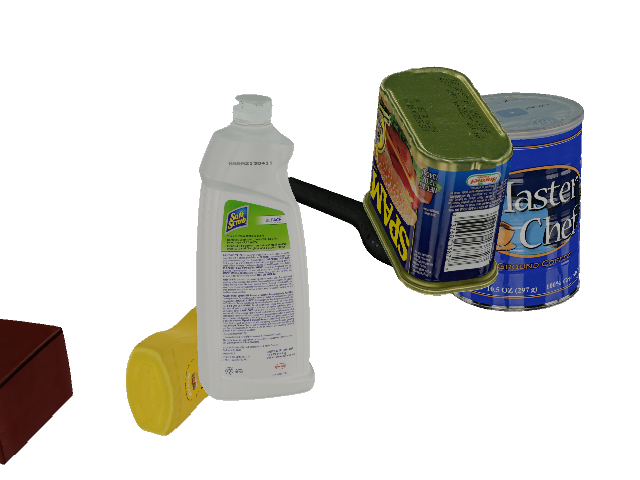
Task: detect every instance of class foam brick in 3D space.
[{"bbox_3d":[-0.200,0.091,0.666,0.053,0.051,0.078,7,29,21],"label":"foam brick"}]

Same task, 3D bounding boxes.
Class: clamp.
[{"bbox_3d":[0.063,-0.027,1.258,0.164,0.036,0.210,-15,51,-28],"label":"clamp"}]

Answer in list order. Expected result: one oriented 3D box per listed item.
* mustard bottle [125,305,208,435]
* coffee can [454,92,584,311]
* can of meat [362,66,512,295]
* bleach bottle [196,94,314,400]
[{"bbox_3d":[-0.120,0.115,1.094,0.058,0.096,0.191,9,23,26],"label":"mustard bottle"},{"bbox_3d":[0.146,-0.031,0.809,0.103,0.140,0.103,-4,22,1],"label":"coffee can"},{"bbox_3d":[0.063,-0.035,0.582,0.057,0.084,0.102,-7,39,-13],"label":"can of meat"},{"bbox_3d":[-0.051,0.006,0.884,0.102,0.251,0.068,-4,20,-19],"label":"bleach bottle"}]
